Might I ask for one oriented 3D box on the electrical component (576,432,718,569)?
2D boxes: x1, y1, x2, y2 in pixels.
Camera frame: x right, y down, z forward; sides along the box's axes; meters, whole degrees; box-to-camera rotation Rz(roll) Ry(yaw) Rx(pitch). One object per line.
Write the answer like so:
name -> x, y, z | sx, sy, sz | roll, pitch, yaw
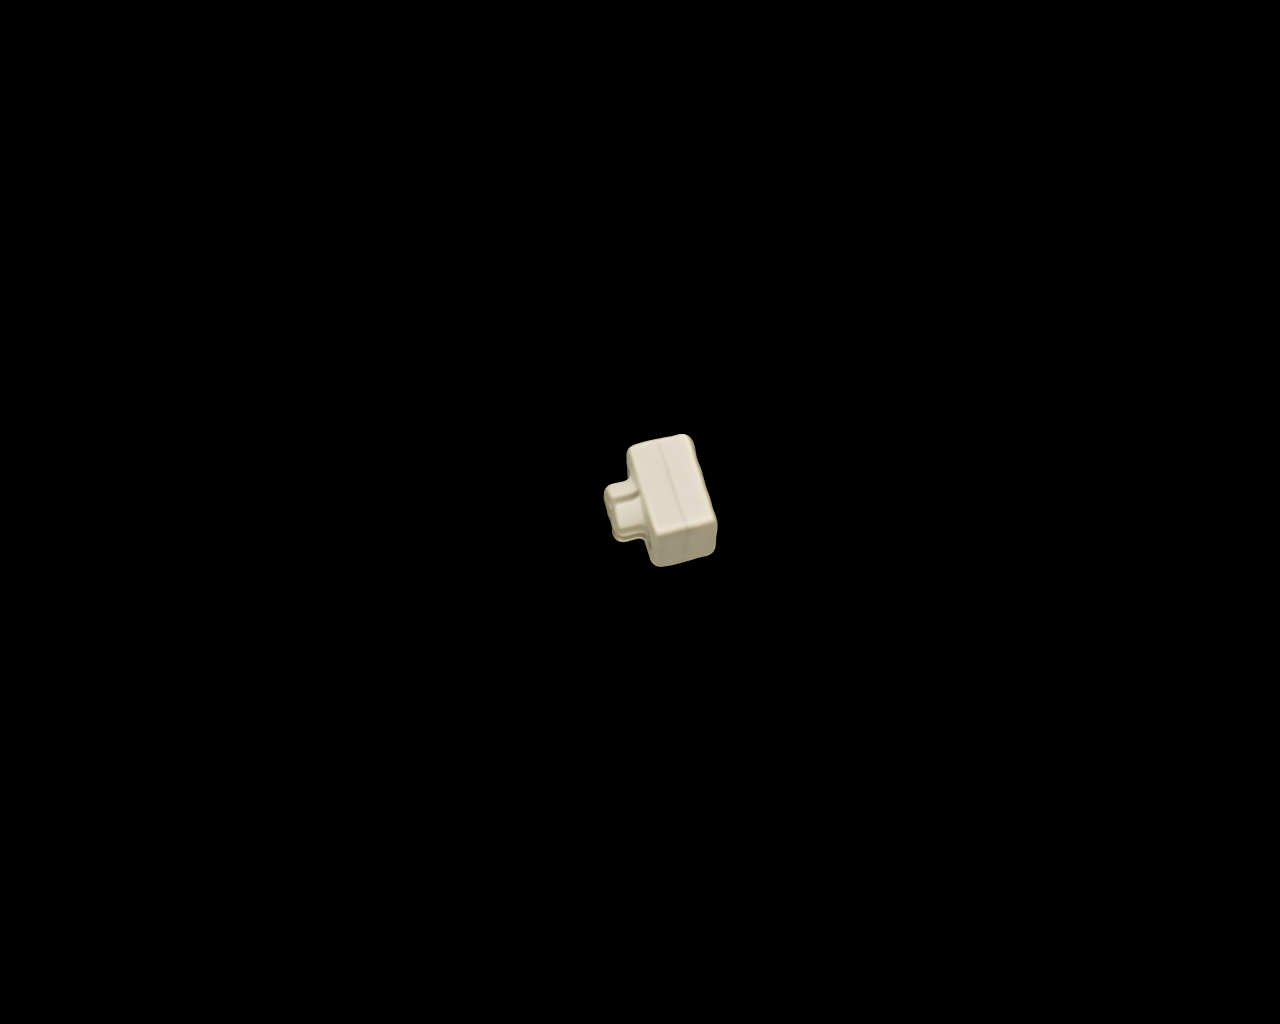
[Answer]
electrical component -> 0.001, -0.003, 0.650 | 0.077, 0.066, 0.047 | -13, -28, -7
